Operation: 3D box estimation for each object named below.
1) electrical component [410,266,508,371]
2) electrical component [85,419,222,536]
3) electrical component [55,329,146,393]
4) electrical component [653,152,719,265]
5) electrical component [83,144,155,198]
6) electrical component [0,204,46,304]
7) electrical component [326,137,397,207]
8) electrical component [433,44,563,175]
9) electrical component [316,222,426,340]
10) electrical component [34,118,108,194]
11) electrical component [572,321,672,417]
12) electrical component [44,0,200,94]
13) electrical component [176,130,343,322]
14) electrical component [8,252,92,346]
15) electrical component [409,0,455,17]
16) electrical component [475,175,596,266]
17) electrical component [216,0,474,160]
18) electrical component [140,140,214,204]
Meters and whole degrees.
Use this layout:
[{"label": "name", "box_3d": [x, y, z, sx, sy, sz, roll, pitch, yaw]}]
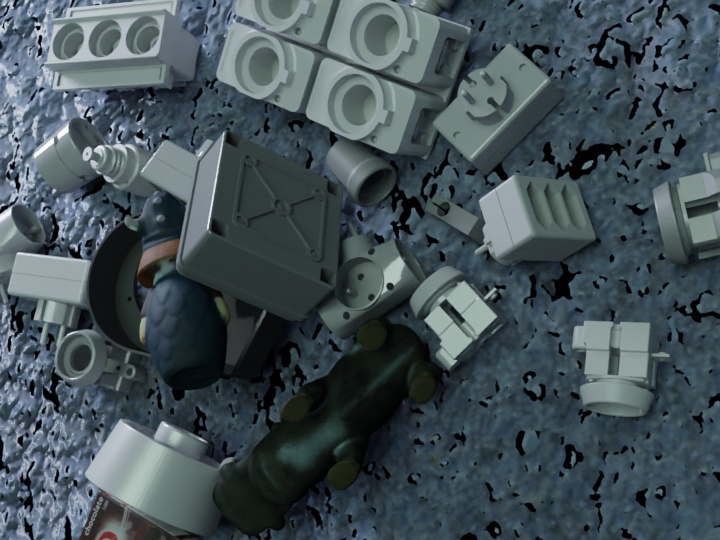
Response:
[{"label": "electrical component", "box_3d": [0.070, 0.031, 0.780, 0.066, 0.048, 0.055, -45, 71, 9]}, {"label": "electrical component", "box_3d": [-0.146, 0.151, 0.820, 0.108, 0.108, 0.060, 22, 81, 28]}, {"label": "electrical component", "box_3d": [-0.221, 0.076, 0.900, 0.066, 0.055, 0.048, 14, 83, 28]}, {"label": "electrical component", "box_3d": [0.229, -0.036, 0.714, 0.057, 0.058, 0.078, -14, 72, 19]}, {"label": "electrical component", "box_3d": [-0.202, -0.089, 0.924, 0.040, 0.078, 0.040, -12, 71, 38]}, {"label": "electrical component", "box_3d": [-0.325, -0.008, 0.978, 0.077, 0.043, 0.079, -31, 66, 15]}, {"label": "electrical component", "box_3d": [0.000, -0.078, 0.844, 0.040, 0.040, 0.046, -47, 58, 8]}, {"label": "electrical component", "box_3d": [0.095, -0.123, 0.789, 0.083, 0.076, 0.047, -46, 63, 9]}, {"label": "electrical component", "box_3d": [0.000, 0.000, 0.821, 0.077, 0.044, 0.079, -34, 64, 14]}, {"label": "electrical component", "box_3d": [-0.258, -0.101, 0.964, 0.047, 0.055, 0.055, -30, 66, 20]}, {"label": "electrical component", "box_3d": [0.174, 0.067, 0.721, 0.066, 0.048, 0.055, 1, 70, 26]}, {"label": "electrical component", "box_3d": [-0.210, -0.194, 0.959, 0.121, 0.063, 0.078, 2, 78, 26]}, {"label": "electrical component", "box_3d": [-0.072, -0.032, 0.799, 0.056, 0.109, 0.108, -43, 32, 40]}, {"label": "electrical component", "box_3d": [-0.261, 0.029, 0.936, 0.083, 0.047, 0.075, 6, 80, 27]}, {"label": "electrical component", "box_3d": [0.056, -0.214, 0.854, 0.035, 0.035, 0.061, 32, 94, 28]}, {"label": "electrical component", "box_3d": [0.114, -0.027, 0.766, 0.077, 0.066, 0.047, -36, 61, 46]}, {"label": "electrical component", "box_3d": [-0.019, -0.170, 0.848, 0.186, 0.060, 0.105, 26, 106, 28]}, {"label": "electrical component", "box_3d": [-0.124, -0.083, 0.900, 0.083, 0.047, 0.075, 29, 78, 28]}]
